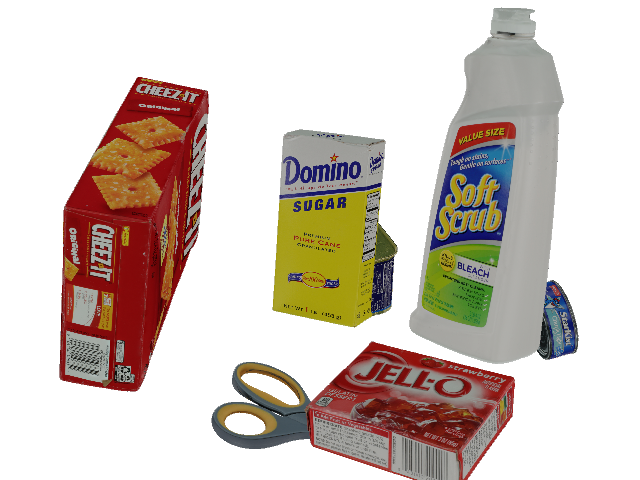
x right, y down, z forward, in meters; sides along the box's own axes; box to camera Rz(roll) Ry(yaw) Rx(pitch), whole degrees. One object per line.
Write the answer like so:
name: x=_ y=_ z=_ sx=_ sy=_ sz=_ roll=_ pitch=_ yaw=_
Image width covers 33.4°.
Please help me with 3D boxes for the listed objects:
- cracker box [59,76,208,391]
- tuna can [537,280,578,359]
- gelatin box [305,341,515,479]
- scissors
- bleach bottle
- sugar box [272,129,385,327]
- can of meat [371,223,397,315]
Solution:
cracker box: x=-0.145 y=-0.010 z=0.857 sx=0.072 sy=0.164 sz=0.213 roll=11 pitch=34 yaw=1
tuna can: x=0.258 y=0.090 z=1.204 sx=0.033 sy=0.086 sz=0.086 roll=-15 pitch=1 yaw=-5
gelatin box: x=0.048 y=0.090 z=0.566 sx=0.089 sy=0.030 sz=0.073 roll=12 pitch=30 yaw=29
scissors: x=-0.004 y=0.164 z=0.868 sx=0.202 sy=0.016 sz=0.096 roll=31 pitch=44 yaw=27
bleach bottle: x=0.124 y=-0.043 z=0.782 sx=0.067 sy=0.251 sz=0.103 roll=-12 pitch=22 yaw=-40
sugar box: x=0.007 y=-0.013 z=1.018 sx=0.093 sy=0.176 sz=0.048 roll=9 pitch=16 yaw=25
can of meat: x=0.045 y=0.026 z=1.224 sx=0.057 sy=0.084 sz=0.102 roll=-14 pitch=38 yaw=-18
